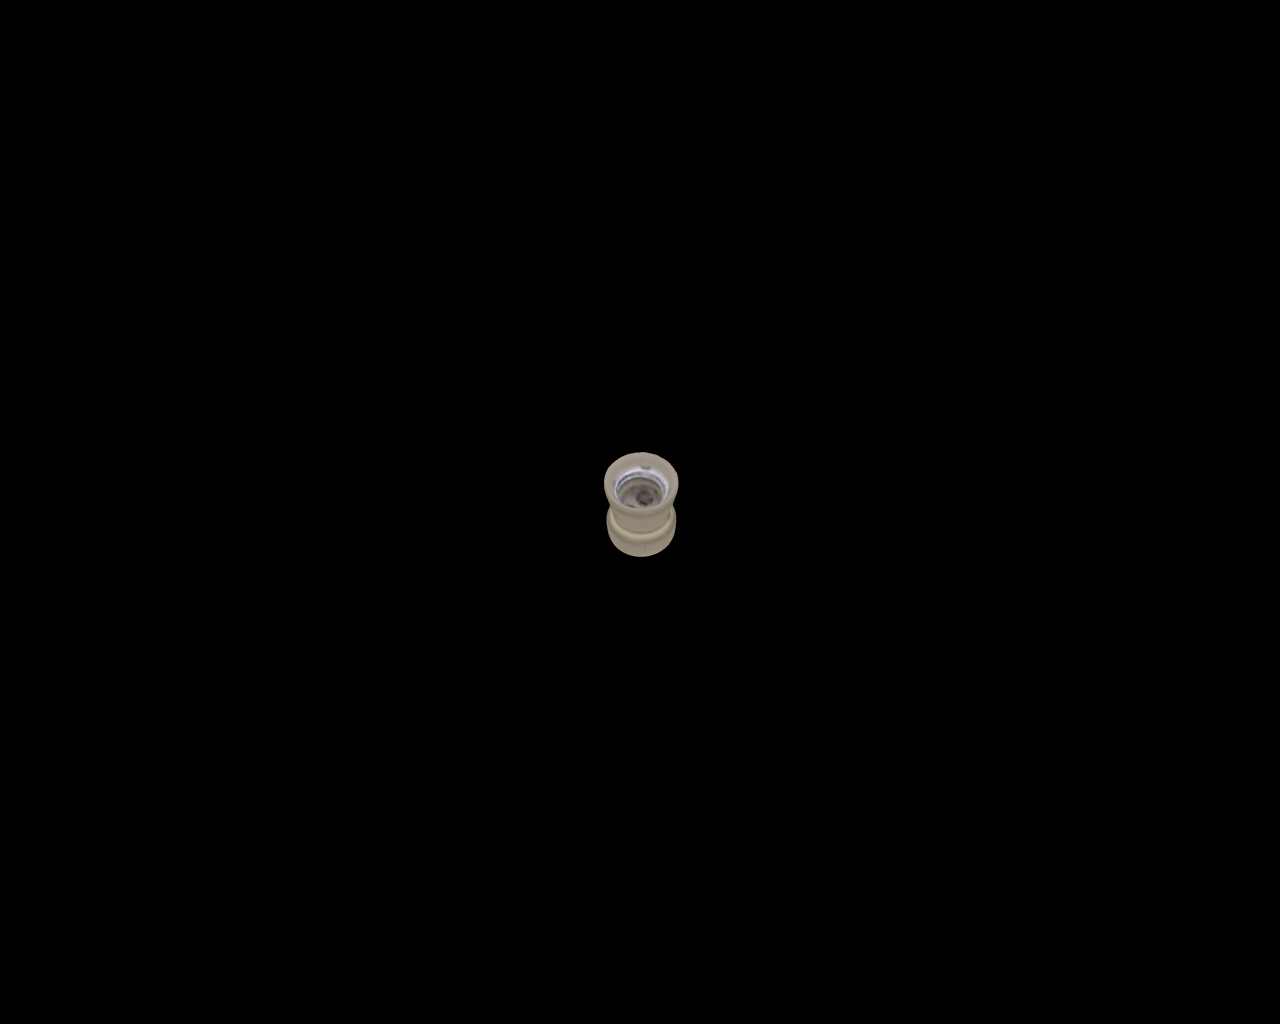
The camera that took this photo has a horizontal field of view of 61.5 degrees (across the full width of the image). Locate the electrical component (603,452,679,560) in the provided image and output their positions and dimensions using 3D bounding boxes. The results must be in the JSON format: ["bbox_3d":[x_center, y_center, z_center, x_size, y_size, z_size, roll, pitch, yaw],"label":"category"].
[{"bbox_3d":[0.001,-0.003,0.650,0.045,0.045,0.055,0,-36,0],"label":"electrical component"}]
